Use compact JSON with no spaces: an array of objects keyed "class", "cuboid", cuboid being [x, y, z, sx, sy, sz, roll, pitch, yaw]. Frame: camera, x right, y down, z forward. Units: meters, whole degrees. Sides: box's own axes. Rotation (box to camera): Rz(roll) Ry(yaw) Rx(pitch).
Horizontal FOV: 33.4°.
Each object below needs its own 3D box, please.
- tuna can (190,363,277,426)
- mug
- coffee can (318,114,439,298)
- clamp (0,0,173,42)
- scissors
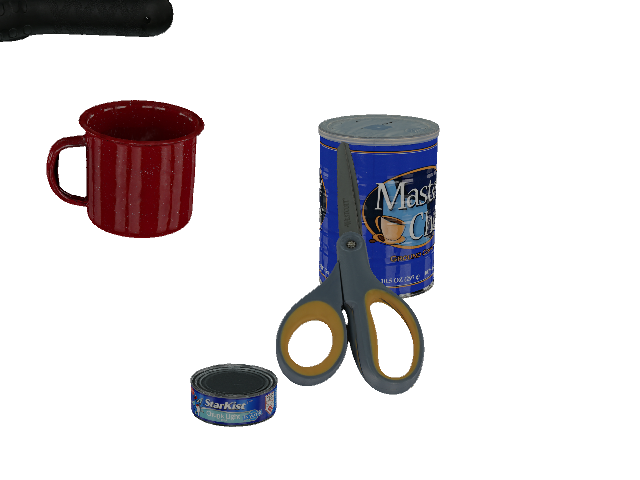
[{"class":"tuna can","cuboid":[-0.085,0.152,1.050,0.086,0.034,0.086,2,14,-1]},{"class":"mug","cuboid":[-0.149,-0.053,0.812,0.117,0.081,0.093,-4,28,-20]},{"class":"coffee can","cuboid":[0.049,-0.031,0.925,0.103,0.140,0.103,0,17,0]},{"class":"clamp","cuboid":[-0.175,-0.138,0.613,0.171,0.039,0.120,-5,23,-12]},{"class":"scissors","cuboid":[0.003,0.016,0.671,0.096,0.202,0.016,-15,-39,-10]}]
